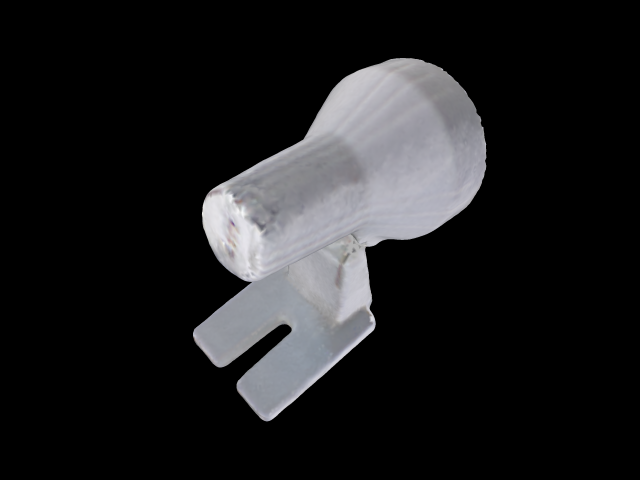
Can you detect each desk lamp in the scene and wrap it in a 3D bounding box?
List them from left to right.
[{"bbox_3d":[0.004,0.001,0.400,0.203,0.214,0.117,-39,65,-22],"label":"desk lamp"}]
